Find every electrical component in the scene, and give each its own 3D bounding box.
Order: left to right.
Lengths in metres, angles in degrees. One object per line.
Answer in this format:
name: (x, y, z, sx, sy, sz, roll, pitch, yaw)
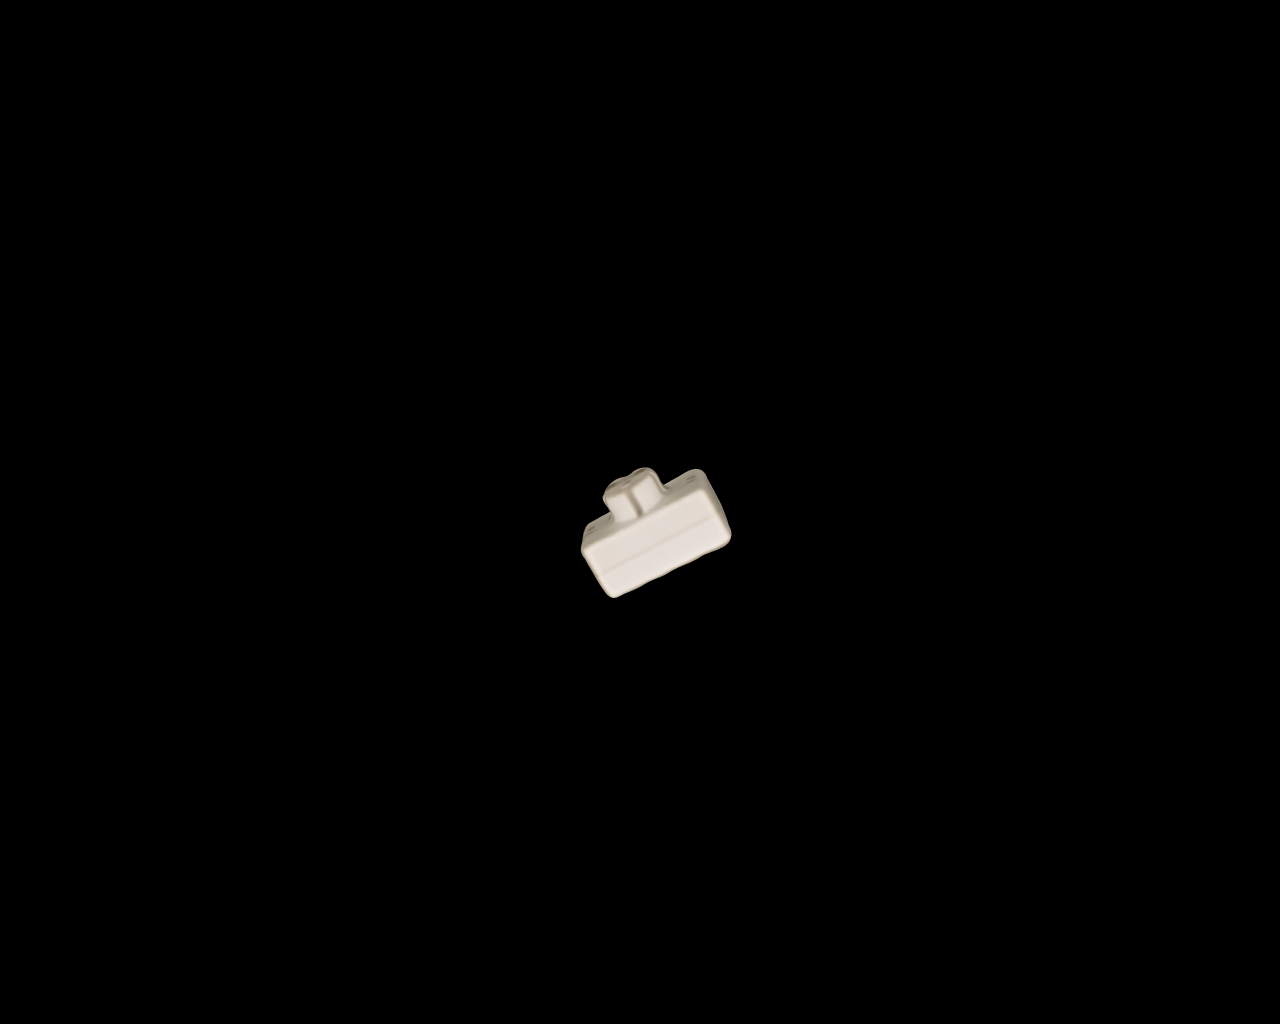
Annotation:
electrical component: (0.001, -0.003, 0.650, 0.083, 0.075, 0.047, -27, 14, 7)
